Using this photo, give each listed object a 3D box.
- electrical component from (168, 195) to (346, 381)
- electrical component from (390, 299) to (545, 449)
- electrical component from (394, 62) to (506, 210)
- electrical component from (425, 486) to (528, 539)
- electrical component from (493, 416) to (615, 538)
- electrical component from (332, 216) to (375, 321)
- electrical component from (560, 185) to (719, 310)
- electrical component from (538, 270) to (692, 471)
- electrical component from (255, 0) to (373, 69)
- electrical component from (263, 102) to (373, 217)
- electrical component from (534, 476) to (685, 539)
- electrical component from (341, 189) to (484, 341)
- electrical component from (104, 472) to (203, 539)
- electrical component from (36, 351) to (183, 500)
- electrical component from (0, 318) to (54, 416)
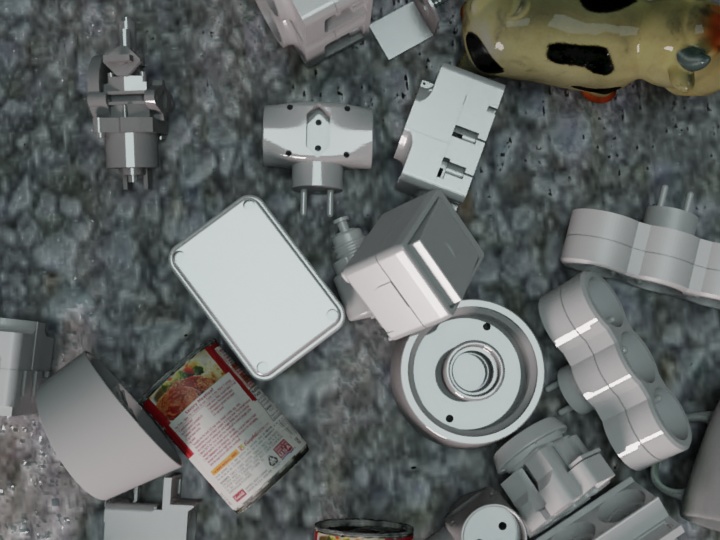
[{"bbox_3d":[-0.071,0.013,0.748,0.078,0.057,0.113,-37,86,-5],"label":"electrical component"},{"bbox_3d":[0.076,0.070,0.744,0.108,0.060,0.108,0,83,-1],"label":"electrical component"},{"bbox_3d":[0.059,-0.095,0.766,0.056,0.050,0.089,20,84,-1],"label":"electrical component"},{"bbox_3d":[0.070,0.185,0.725,0.079,0.077,0.043,-35,86,-5],"label":"electrical component"},{"bbox_3d":[0.129,0.138,0.737,0.058,0.078,0.057,-10,58,-44],"label":"electrical component"},{"bbox_3d":[0.000,0.000,0.760,0.040,0.040,0.078,-21,86,-4],"label":"electrical component"},{"bbox_3d":[0.218,-0.023,0.764,0.138,0.052,0.073,15,84,0],"label":"electrical component"},{"bbox_3d":[0.164,0.077,0.753,0.074,0.052,0.138,-34,79,32],"label":"electrical component"},{"bbox_3d":[-0.064,-0.243,0.750,0.060,0.105,0.186,-29,86,-4],"label":"electrical component"},{"bbox_3d":[-0.030,-0.077,0.765,0.077,0.043,0.079,1,84,-2],"label":"electrical component"},{"bbox_3d":[0.157,0.204,0.729,0.121,0.079,0.063,-32,102,-5],"label":"electrical component"},{"bbox_3d":[0.043,-0.009,0.729,0.061,0.096,0.061,-24,109,36],"label":"electrical component"},{"bbox_3d":[-0.143,0.181,0.737,0.064,0.042,0.081,2,84,2],"label":"electrical component"},{"bbox_3d":[-0.167,0.102,0.716,0.064,0.099,0.099,-30,86,1],"label":"electrical component"},{"bbox_3d":[-0.292,0.059,0.719,0.150,0.089,0.061,5,84,-1],"label":"electrical component"}]
